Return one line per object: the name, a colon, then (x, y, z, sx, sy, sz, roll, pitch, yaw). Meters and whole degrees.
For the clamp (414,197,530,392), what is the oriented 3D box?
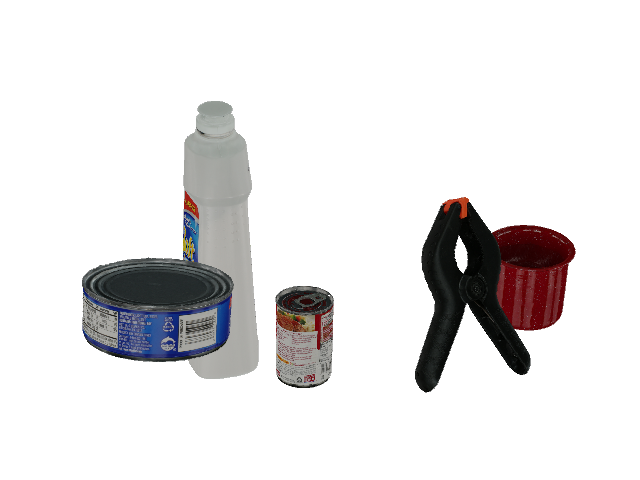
clamp: (0.121, 0.051, 0.943, 0.120, 0.171, 0.039, -15, 0, -35)

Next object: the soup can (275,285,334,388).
soup can: (-0.019, 0.114, 1.256, 0.068, 0.102, 0.068, 1, 25, -1)

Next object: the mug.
mug: (0.215, 0.035, 1.135, 0.093, 0.081, 0.117, -5, 30, -8)

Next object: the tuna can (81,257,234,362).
tuna can: (-0.093, 0.039, 0.612, 0.086, 0.034, 0.086, 4, 16, -1)

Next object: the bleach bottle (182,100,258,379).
bleach bottle: (-0.090, -0.005, 0.923, 0.068, 0.251, 0.103, -7, 34, -14)
